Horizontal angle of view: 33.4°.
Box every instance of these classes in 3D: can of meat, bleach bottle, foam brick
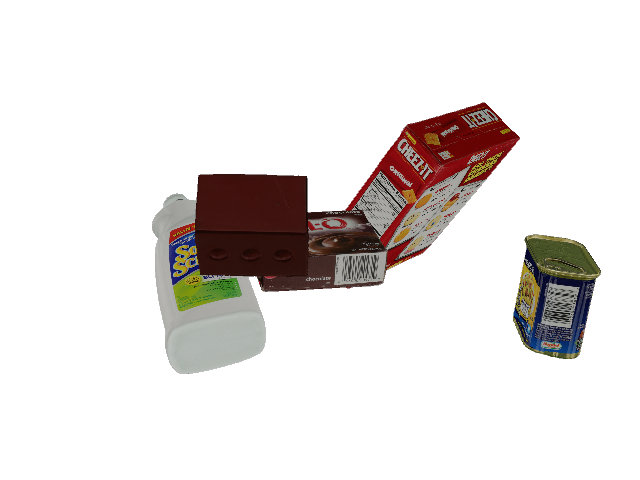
[{"bbox_3d":[0.215,0.051,0.984,0.057,0.084,0.102,7,18,-1],"label":"can of meat"},{"bbox_3d":[-0.135,0.030,1.122,0.102,0.068,0.251,-12,38,-13],"label":"bleach bottle"},{"bbox_3d":[-0.047,-0.010,0.736,0.078,0.051,0.053,1,-34,-1],"label":"foam brick"}]

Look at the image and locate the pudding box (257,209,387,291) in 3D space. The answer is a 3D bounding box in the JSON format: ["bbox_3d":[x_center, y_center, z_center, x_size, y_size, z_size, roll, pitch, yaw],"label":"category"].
[{"bbox_3d":[-0.006,0.007,0.952,0.113,0.039,0.090,-1,27,-13],"label":"pudding box"}]

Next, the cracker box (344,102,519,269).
[{"bbox_3d":[0.110,-0.054,1.238,0.163,0.072,0.214,-22,-25,-47],"label":"cracker box"}]
